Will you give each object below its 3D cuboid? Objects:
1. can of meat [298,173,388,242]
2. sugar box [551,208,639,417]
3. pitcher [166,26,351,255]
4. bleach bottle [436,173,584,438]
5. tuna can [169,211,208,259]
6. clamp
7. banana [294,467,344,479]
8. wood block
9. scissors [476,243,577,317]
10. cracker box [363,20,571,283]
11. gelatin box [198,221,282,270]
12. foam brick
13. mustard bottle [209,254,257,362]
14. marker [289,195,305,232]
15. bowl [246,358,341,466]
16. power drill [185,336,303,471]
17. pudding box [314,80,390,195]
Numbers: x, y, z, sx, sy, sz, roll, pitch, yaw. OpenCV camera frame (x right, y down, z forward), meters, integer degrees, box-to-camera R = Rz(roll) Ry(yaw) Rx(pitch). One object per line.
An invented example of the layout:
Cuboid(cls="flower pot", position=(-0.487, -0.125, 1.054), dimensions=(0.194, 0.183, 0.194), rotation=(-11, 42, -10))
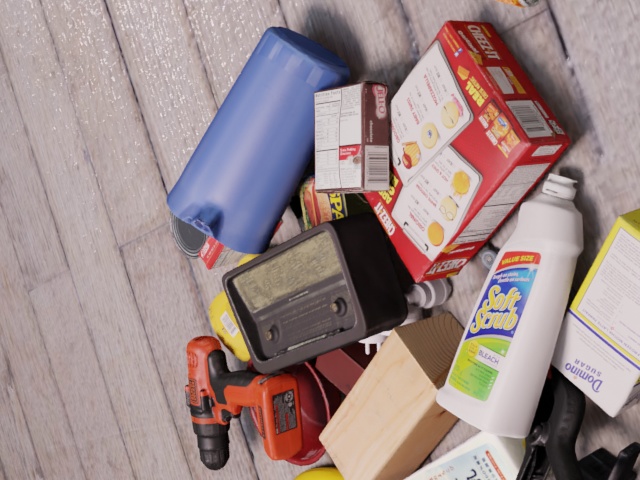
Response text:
Cuboid(cls="can of meat", position=(0.025, -0.033, 1.231), dimensions=(0.084, 0.057, 0.102), rotation=(-2, 99, 51))
Cuboid(cls="sugar box", position=(0.284, 0.069, 0.986), dimensions=(0.093, 0.048, 0.176), rotation=(44, 134, 31))
Cuboid(cls="pitcher", position=(-0.065, -0.117, 1.228), dimensions=(0.243, 0.144, 0.149), rotation=(-60, 40, 17))
Cuboid(cls="bleach bottle", position=(0.193, 0.058, 1.036), dimensions=(0.103, 0.068, 0.251), rotation=(25, 101, 59))
Cuboid(cls="tuna can", position=(-0.168, -0.019, 1.464), dimensions=(0.086, 0.033, 0.086), rotation=(17, 114, 44))
Cuboid(cls="clamp", position=(0.224, 0.194, 1.013), dimensions=(0.120, 0.039, 0.171), rotation=(-31, 38, 58))
Cuboid(cls="banana", position=(0.011, 0.324, 1.368), dimensions=(0.198, 0.037, 0.069), rotation=(-27, 85, 48))
Cuboid(cls="wood block", position=(0.093, 0.187, 1.193), dimensions=(0.090, 0.090, 0.206), rotation=(55, 135, 28))
Cuboid(cls="scissors", position=(0.178, 0.040, 1.108), dimensions=(0.202, 0.016, 0.096), rotation=(31, 113, 39))
Cuboid(cls="cracker box", position=(0.134, -0.087, 1.073), dimensions=(0.164, 0.071, 0.214), rotation=(62, 139, 27))
Cuboid(cls="gelatin box", position=(-0.102, -0.003, 1.353), dimensions=(0.030, 0.089, 0.073), rotation=(56, 136, 21))
Cuboid(cls="foam brick", position=(0.041, 0.147, 1.270), dimensions=(0.078, 0.051, 0.053), rotation=(39, 129, 34))
Cuboid(cls="mustard bottle", position=(-0.074, 0.068, 1.367), dimensions=(0.096, 0.058, 0.192), rotation=(55, 135, 20))
Cuboid(cls="marker", position=(-0.009, 0.002, 1.305), dimensions=(0.020, 0.020, 0.121), rotation=(-32, 78, 48))
Cuboid(cls="bowl", position=(-0.024, 0.201, 1.354), dimensions=(0.162, 0.055, 0.162), rotation=(17, 114, 44))
Cuboid(cls="power drill", position=(-0.102, 0.223, 1.361), dimensions=(0.188, 0.057, 0.184), rotation=(7, 107, 47))
Cuboid(cls="pudding box", position=(0.032, -0.105, 1.118), dimensions=(0.090, 0.039, 0.113), rotation=(1, 91, 57))
